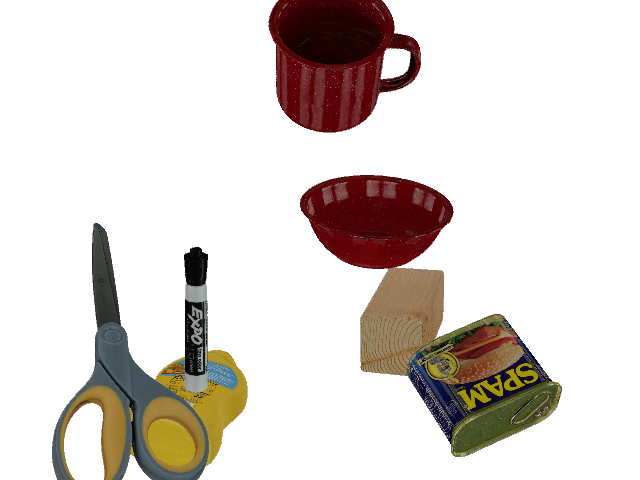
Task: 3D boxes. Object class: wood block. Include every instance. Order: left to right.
[{"bbox_3d":[0.126,0.118,1.605,0.091,0.090,0.206,4,20,14],"label":"wood block"}]

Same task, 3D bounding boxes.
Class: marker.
[{"bbox_3d":[-0.099,0.063,0.848,0.020,0.121,0.020,2,21,-1],"label":"marker"}]

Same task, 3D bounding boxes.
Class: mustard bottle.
[{"bbox_3d":[-0.127,0.161,1.093,0.096,0.058,0.191,8,21,11],"label":"mustard bottle"}]

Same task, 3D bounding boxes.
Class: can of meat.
[{"bbox_3d":[0.134,0.118,0.888,0.102,0.084,0.057,-21,-38,-15],"label":"can of meat"}]

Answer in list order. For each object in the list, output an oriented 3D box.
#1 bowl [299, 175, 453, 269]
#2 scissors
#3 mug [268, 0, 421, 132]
[{"bbox_3d":[0.058,-0.014,1.133,0.162,0.055,0.162,2,26,-1],"label":"bowl"},{"bbox_3d":[-0.108,0.071,0.643,0.096,0.201,0.016,14,-45,-10],"label":"scissors"},{"bbox_3d":[0.019,-0.138,0.820,0.117,0.093,0.081,0,-34,-3],"label":"mug"}]
